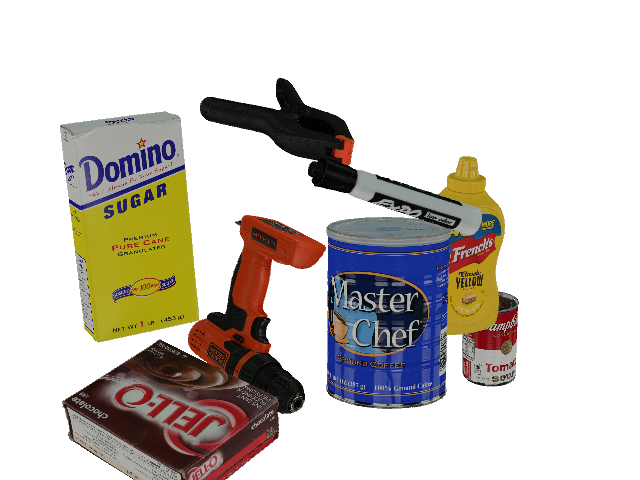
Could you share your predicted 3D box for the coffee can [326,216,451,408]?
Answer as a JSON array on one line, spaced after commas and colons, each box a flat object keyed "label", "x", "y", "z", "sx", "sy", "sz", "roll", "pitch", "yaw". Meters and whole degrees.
[{"label": "coffee can", "x": 0.056, "y": 0.057, "z": 0.891, "sx": 0.103, "sy": 0.140, "sz": 0.103, "roll": 0, "pitch": 10, "yaw": 0}]

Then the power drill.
[{"label": "power drill", "x": -0.061, "y": 0.078, "z": 1.182, "sx": 0.185, "sy": 0.188, "sz": 0.057, "roll": 28, "pitch": 11, "yaw": 41}]

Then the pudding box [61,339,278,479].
[{"label": "pudding box", "x": -0.097, "y": 0.117, "z": 0.698, "sx": 0.114, "sy": 0.039, "sz": 0.089, "roll": 19, "pitch": 34, "yaw": 34}]

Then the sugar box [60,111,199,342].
[{"label": "sugar box", "x": -0.155, "y": -0.012, "z": 0.879, "sx": 0.093, "sy": 0.176, "sz": 0.048, "roll": -12, "pitch": 20, "yaw": -25}]

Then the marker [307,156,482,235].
[{"label": "marker", "x": 0.047, "y": -0.028, "z": 0.661, "sx": 0.121, "sy": 0.020, "sz": 0.020, "roll": 17, "pitch": -7, "yaw": -25}]

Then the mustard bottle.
[{"label": "mustard bottle", "x": 0.151, "y": 0.004, "z": 1.150, "sx": 0.096, "sy": 0.192, "sz": 0.058, "roll": -5, "pitch": 20, "yaw": -21}]

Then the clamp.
[{"label": "clamp", "x": -0.040, "y": -0.120, "z": 1.089, "sx": 0.120, "sy": 0.039, "sz": 0.172, "roll": -21, "pitch": 38, "yaw": -29}]

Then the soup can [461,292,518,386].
[{"label": "soup can", "x": 0.211, "y": 0.122, "z": 1.331, "sx": 0.068, "sy": 0.102, "sz": 0.068, "roll": -1, "pitch": 18, "yaw": 0}]
